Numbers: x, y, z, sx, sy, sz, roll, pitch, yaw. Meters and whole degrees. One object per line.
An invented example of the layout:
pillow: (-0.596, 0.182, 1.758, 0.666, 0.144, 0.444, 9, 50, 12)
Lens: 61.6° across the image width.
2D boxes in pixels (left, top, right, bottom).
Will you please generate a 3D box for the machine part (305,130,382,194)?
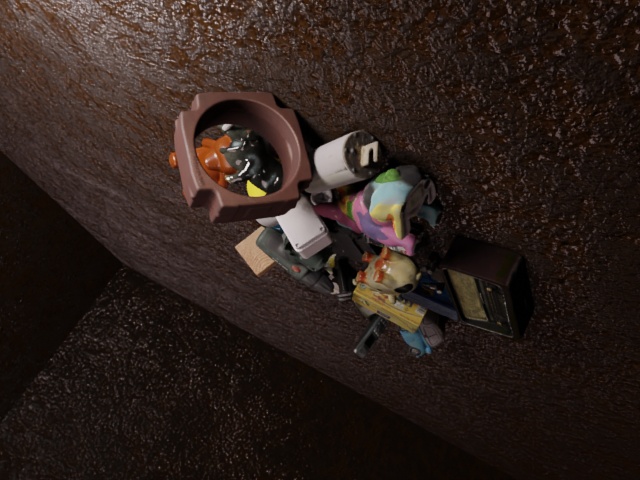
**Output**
machine part: (0.026, -0.127, 0.901, 0.079, 0.079, 0.243, 40, 159, -20)

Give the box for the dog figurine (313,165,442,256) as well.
dog figurine: (0.084, -0.066, 0.922, 0.219, 0.108, 0.191, 21, 158, 34)

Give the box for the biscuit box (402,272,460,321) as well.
biscuit box: (0.225, 0.106, 1.174, 0.203, 0.059, 0.062, 23, 156, 24)

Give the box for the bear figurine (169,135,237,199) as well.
bear figurine: (-0.224, -0.158, 1.122, 0.196, 0.132, 0.120, 0, 113, 66)

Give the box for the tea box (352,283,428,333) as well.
tea box: (0.171, 0.132, 1.257, 0.170, 0.098, 0.068, 29, 159, 13)

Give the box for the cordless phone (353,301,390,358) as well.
cordless phone: (0.122, 0.197, 1.353, 0.089, 0.184, 0.146, 20, 157, 41)

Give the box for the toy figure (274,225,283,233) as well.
toy figure: (-0.081, -0.001, 1.374, 0.058, 0.064, 0.154, -1, 145, 16)

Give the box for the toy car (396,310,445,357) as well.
toy car: (0.258, 0.212, 1.335, 0.103, 0.109, 0.161, -9, 128, 27)

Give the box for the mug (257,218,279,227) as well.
mug: (-0.100, -0.090, 1.183, 0.109, 0.081, 0.107, 53, 146, -11)

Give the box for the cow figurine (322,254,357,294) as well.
cow figurine: (0.041, 0.085, 1.379, 0.098, 0.068, 0.167, 9, 153, 36)

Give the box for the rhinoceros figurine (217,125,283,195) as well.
rhinoceros figurine: (-0.122, -0.148, 0.992, 0.190, 0.073, 0.112, 48, 120, 5)

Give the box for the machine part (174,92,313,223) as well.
machine part: (-0.126, -0.134, 0.877, 0.087, 0.201, 0.201, -37, 65, 61)

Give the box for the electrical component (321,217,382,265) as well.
electrical component: (0.068, -0.005, 1.149, 0.134, 0.058, 0.114, 13, 154, 43)

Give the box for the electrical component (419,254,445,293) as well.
electrical component: (0.244, 0.072, 1.089, 0.078, 0.045, 0.102, 21, 157, 31)

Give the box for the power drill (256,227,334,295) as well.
power drill: (-0.036, 0.042, 1.242, 0.232, 0.086, 0.207, 37, 168, -4)

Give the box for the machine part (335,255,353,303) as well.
machine part: (0.052, 0.077, 1.269, 0.039, 0.139, 0.084, -1, 157, -7)

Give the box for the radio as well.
radio: (0.315, 0.096, 1.000, 0.131, 0.073, 0.229, 17, 156, 36)

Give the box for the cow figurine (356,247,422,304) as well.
cow figurine: (0.142, 0.073, 1.079, 0.127, 0.085, 0.195, 23, 167, -11)
